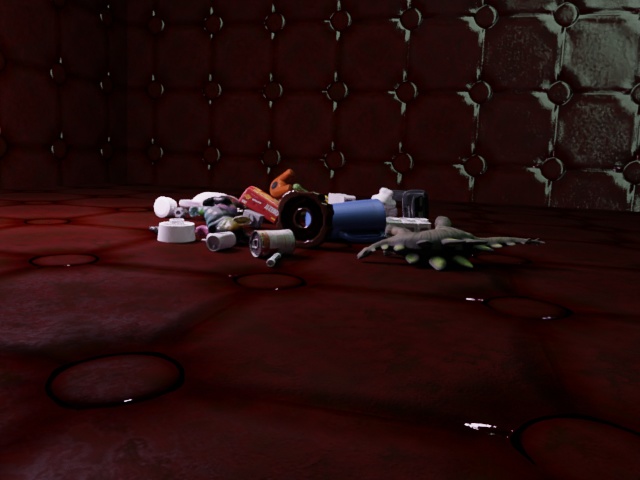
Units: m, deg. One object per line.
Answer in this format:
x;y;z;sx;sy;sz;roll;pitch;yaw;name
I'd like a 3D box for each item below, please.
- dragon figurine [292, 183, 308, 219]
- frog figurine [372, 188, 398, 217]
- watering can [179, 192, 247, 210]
0.006;-0.102;2.024;0.245;0.122;0.407;31;5;30;dragon figurine
0.216;-0.112;1.887;0.137;0.159;0.123;3;6;9;frog figurine
-0.385;-0.135;2.065;0.348;0.103;0.225;0;9;-45;watering can
